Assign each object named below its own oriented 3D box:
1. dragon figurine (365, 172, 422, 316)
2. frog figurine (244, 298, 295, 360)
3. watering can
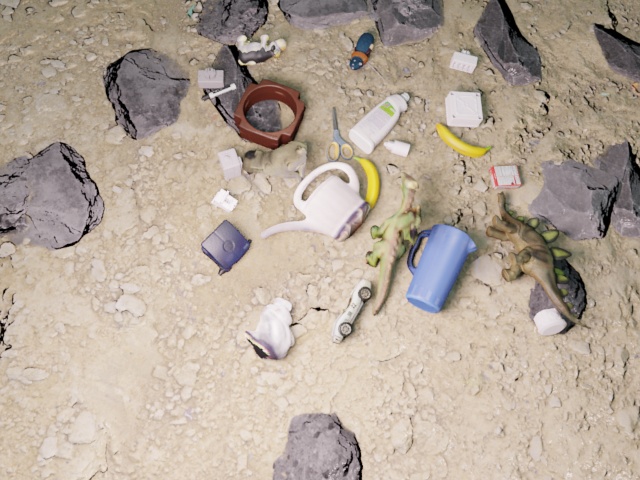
[{"bbox_3d":[0.221,0.000,1.470,0.122,0.239,0.418,12,68,-6],"label":"dragon figurine"},{"bbox_3d":[-0.116,0.243,1.418,0.162,0.122,0.136,-48,114,-26],"label":"frog figurine"},{"bbox_3d":[0.005,-0.078,1.550,0.225,0.103,0.350,40,79,9],"label":"watering can"}]
